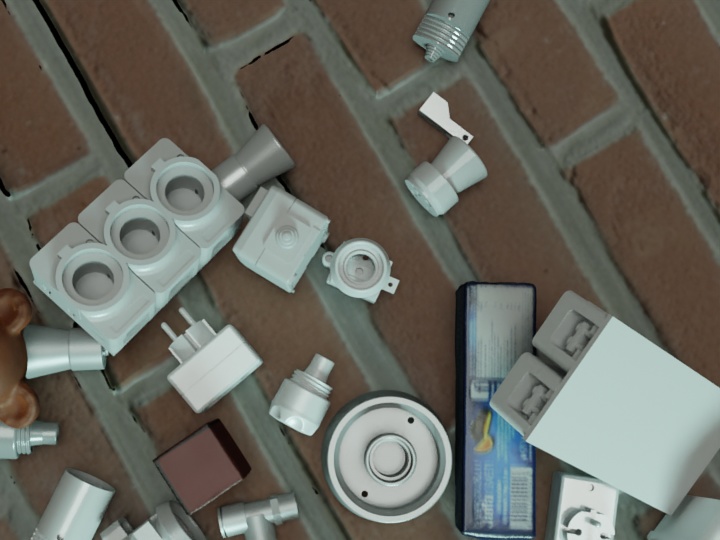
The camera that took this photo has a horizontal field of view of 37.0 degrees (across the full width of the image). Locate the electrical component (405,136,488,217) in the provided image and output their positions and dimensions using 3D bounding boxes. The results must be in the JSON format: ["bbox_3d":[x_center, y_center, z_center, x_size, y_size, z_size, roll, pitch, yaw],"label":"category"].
[{"bbox_3d":[0.071,-0.077,0.894,0.055,0.045,0.045,-41,86,-5],"label":"electrical component"}]

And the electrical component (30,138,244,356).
[{"bbox_3d":[-0.175,-0.020,0.853,0.089,0.061,0.150,42,70,3],"label":"electrical component"}]

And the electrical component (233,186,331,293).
[{"bbox_3d":[-0.065,-0.026,0.857,0.061,0.096,0.061,31,84,2],"label":"electrical component"}]

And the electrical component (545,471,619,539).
[{"bbox_3d":[0.178,0.206,0.850,0.047,0.075,0.083,9,83,-1],"label":"electrical component"}]

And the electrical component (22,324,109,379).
[{"bbox_3d":[-0.237,0.064,0.870,0.065,0.044,0.044,-2,84,-7],"label":"electrical component"}]

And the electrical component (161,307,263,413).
[{"bbox_3d":[-0.128,0.066,0.870,0.066,0.047,0.076,-40,86,-6],"label":"electrical component"}]

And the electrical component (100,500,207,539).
[{"bbox_3d":[-0.157,0.219,0.847,0.057,0.058,0.078,-39,86,-3],"label":"electrical component"}]

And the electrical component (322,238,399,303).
[{"bbox_3d":[0.000,0.000,0.877,0.066,0.055,0.048,24,83,1],"label":"electrical component"}]

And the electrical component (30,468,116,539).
[{"bbox_3d":[-0.232,0.203,0.853,0.043,0.043,0.081,26,84,1],"label":"electrical component"}]

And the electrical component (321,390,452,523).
[{"bbox_3d":[0.023,0.150,0.859,0.108,0.060,0.108,0,84,-2],"label":"electrical component"}]

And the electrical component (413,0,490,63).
[{"bbox_3d":[0.077,-0.212,0.909,0.043,0.043,0.081,28,84,1],"label":"electrical component"}]

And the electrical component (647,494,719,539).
[{"bbox_3d":[0.278,0.222,0.833,0.078,0.113,0.057,39,81,2],"label":"electrical component"}]

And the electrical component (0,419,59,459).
[{"bbox_3d":[-0.274,0.130,0.860,0.062,0.048,0.048,4,83,-9],"label":"electrical component"}]

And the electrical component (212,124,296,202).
[{"bbox_3d":[-0.092,-0.084,0.892,0.065,0.044,0.044,-37,86,-1],"label":"electrical component"}]

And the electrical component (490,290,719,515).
[{"bbox_3d":[0.197,0.102,0.819,0.186,0.060,0.105,30,96,-35],"label":"electrical component"}]

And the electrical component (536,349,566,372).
[{"bbox_3d":[0.167,0.082,0.875,0.047,0.055,0.055,-7,84,1],"label":"electrical component"}]

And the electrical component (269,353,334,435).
[{"bbox_3d":[-0.043,0.099,0.871,0.043,0.043,0.062,28,82,1],"label":"electrical component"}]
